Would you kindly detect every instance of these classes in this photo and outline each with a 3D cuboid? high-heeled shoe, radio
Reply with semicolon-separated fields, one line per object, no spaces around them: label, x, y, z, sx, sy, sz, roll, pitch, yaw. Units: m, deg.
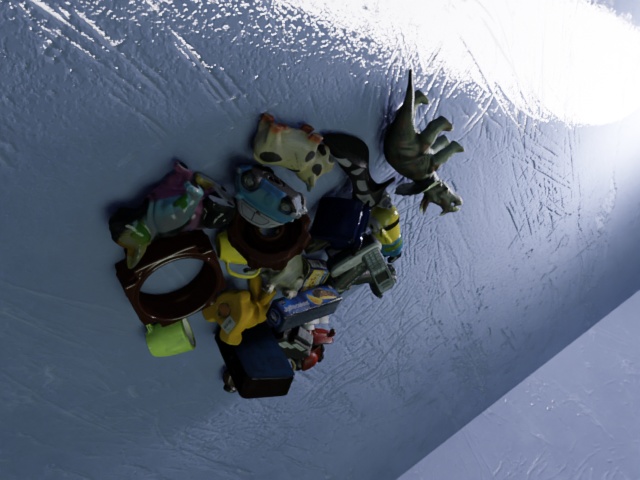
high-heeled shoe;0.063;-0.154;1.248;0.248;0.086;0.145;30;138;-31
radio;-0.168;0.285;1.339;0.131;0.230;0.073;2;122;-34

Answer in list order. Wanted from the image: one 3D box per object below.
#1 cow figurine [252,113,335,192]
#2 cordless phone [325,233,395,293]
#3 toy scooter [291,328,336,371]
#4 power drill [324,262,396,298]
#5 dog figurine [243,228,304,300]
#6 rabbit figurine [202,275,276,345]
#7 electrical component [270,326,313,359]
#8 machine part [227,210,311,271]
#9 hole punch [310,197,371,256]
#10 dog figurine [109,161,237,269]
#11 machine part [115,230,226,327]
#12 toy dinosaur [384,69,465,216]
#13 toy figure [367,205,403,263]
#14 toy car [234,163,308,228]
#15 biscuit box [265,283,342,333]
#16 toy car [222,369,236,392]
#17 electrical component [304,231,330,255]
cow figurine;-0.050;-0.174;1.107;0.195;0.086;0.127;8;124;-37
cordless phone;0.104;0.077;1.361;0.147;0.089;0.184;-31;120;-3
toy scooter;-0.020;0.312;1.590;0.135;0.075;0.183;-10;131;-17
power drill;0.098;0.116;1.504;0.207;0.086;0.232;12;129;-36
dog figurine;-0.066;0.031;1.276;0.190;0.121;0.172;-57;155;5
rabbit figurine;-0.181;0.162;1.327;0.162;0.122;0.173;-58;152;8
electrical component;-0.086;0.275;1.462;0.134;0.058;0.114;-21;133;35
machine part;-0.108;-0.021;1.138;0.179;0.179;0.056;-22;161;-19
hole punch;0.047;-0.041;1.257;0.092;0.116;0.142;31;69;-33
dog figurine;-0.293;-0.036;1.042;0.219;0.109;0.191;-43;143;12
machine part;-0.313;0.080;1.148;0.201;0.087;0.200;-24;138;-16
toy dinosaur;0.219;-0.210;1.261;0.192;0.131;0.404;-44;134;5
toy figure;0.177;-0.021;1.428;0.089;0.082;0.180;-48;136;-20
toy car;-0.110;-0.078;1.081;0.103;0.162;0.109;-53;178;20
biscuit box;-0.038;0.168;1.354;0.202;0.059;0.062;-12;140;-44
toy car;-0.192;0.388;1.554;0.202;0.053;0.089;7;102;-43
electrical component;-0.004;-0.003;1.328;0.102;0.045;0.078;-20;169;-33
